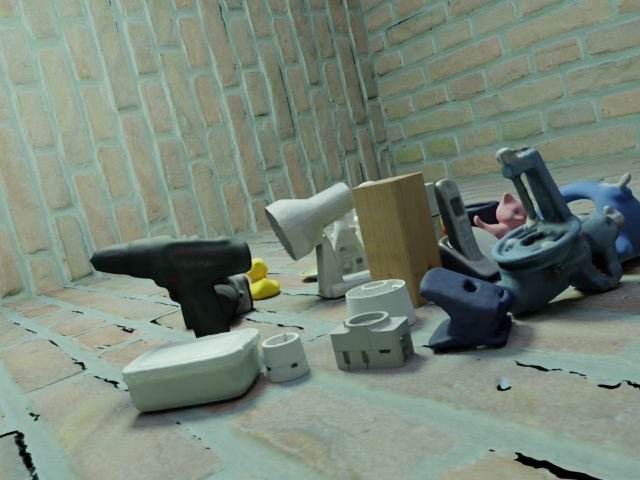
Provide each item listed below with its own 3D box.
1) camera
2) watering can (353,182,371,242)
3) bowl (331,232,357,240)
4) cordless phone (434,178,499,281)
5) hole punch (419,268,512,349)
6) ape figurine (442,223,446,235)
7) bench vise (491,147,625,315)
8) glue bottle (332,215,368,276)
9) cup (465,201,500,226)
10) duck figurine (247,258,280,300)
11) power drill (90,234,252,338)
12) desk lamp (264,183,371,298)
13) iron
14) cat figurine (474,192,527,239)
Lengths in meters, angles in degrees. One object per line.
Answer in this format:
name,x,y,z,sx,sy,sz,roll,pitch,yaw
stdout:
camera,-0.212,0.114,1.129,0.143,0.101,0.137,-13,7,-2
watering can,0.133,-0.045,1.389,0.101,0.194,0.173,-13,7,-3
bowl,0.117,0.003,1.535,0.167,0.075,0.167,-13,7,2
cordless phone,0.258,-0.023,0.994,0.093,0.185,0.148,-7,9,40
hole punch,0.183,0.077,0.711,0.100,0.091,0.109,-10,7,24
ape figurine,0.285,-0.011,1.245,0.077,0.092,0.076,-8,9,39
bench vise,0.310,-0.027,0.779,0.208,0.220,0.121,-18,8,-35
glue bottle,0.055,0.000,1.253,0.078,0.173,0.037,-14,7,-4
cup,0.348,-0.031,1.277,0.117,0.095,0.092,-11,7,17
duck figurine,-0.136,0.085,1.295,0.078,0.086,0.104,-15,7,-19
power drill,-0.206,0.089,0.866,0.230,0.208,0.075,-15,7,-11
desk lamp,0.010,0.004,1.131,0.203,0.213,0.117,-15,7,-14
iron,0.419,-0.031,0.937,0.119,0.141,0.257,-16,7,-21
cat figurine,0.376,-0.037,1.177,0.128,0.118,0.067,-14,7,-5
